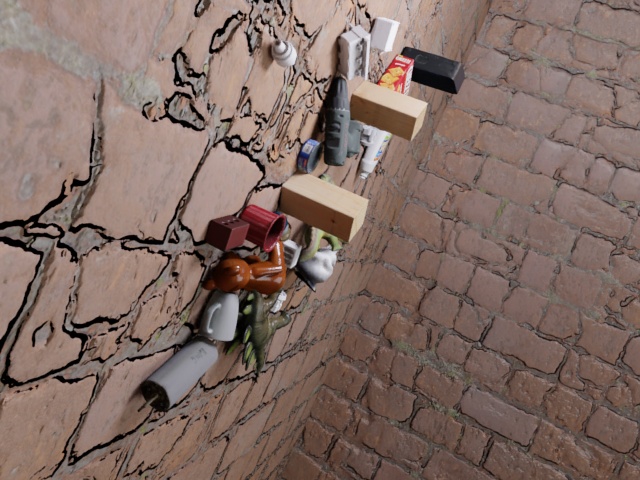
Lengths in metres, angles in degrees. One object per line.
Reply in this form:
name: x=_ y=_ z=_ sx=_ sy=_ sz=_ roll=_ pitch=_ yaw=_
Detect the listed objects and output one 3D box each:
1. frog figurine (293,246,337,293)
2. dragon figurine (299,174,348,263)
frog figurine: x=-0.003 y=0.067 z=1.652 sx=0.161 sy=0.120 sz=0.139 roll=-43 pitch=37 yaw=-15
dragon figurine: x=0.005 y=-0.078 z=1.557 sx=0.122 sy=0.242 sz=0.413 roll=-2 pitch=6 yaw=14
